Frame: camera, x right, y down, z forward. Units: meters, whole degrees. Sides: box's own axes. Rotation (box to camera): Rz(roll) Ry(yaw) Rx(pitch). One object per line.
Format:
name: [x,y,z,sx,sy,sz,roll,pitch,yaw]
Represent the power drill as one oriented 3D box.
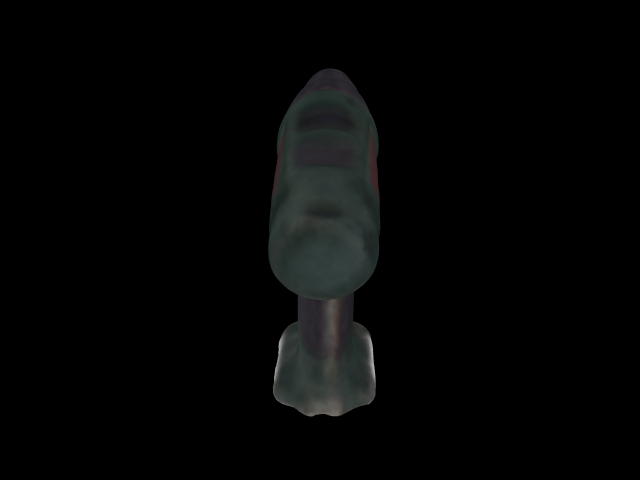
power drill: [0.004,0.001,0.400,0.075,0.208,0.229,0,25,0]
